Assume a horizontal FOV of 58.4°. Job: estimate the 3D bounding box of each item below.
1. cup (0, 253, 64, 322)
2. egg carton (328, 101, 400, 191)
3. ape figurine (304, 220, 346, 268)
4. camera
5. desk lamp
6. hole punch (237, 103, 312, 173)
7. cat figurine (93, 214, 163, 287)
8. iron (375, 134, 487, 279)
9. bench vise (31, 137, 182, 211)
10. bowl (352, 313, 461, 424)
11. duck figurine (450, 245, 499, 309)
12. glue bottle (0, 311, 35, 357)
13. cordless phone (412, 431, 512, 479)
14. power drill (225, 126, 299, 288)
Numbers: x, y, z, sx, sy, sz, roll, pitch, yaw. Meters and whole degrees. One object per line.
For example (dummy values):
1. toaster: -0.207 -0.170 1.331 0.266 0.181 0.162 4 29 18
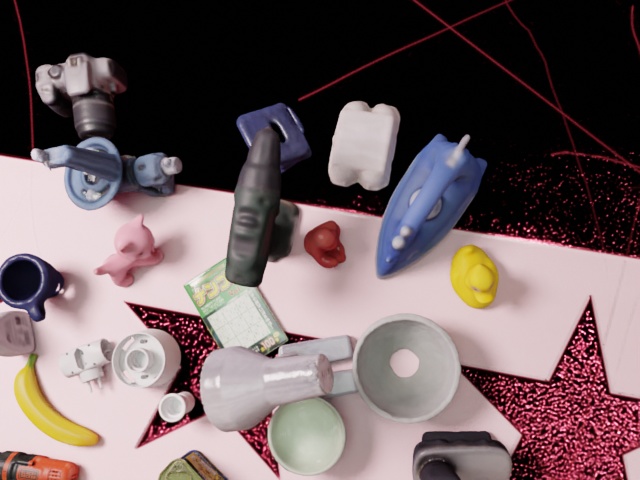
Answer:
1. cup: -0.475 0.083 0.971 0.091 0.095 0.118 -26 81 2
2. egg carton: 0.074 -0.158 0.963 0.107 0.069 0.150 9 84 7
3. ape figurine: 0.009 0.003 0.936 0.076 0.092 0.078 21 85 8
4. camera: -0.418 -0.246 1.005 0.143 0.101 0.137 -9 82 4
5. desk lamp: -0.052 0.204 0.855 0.203 0.213 0.118 -12 81 4
6. hole punch: -0.076 -0.175 0.968 0.101 0.091 0.108 -30 81 1
7. cat figurine: -0.321 0.018 0.953 0.128 0.118 0.067 -40 80 0
8. iron: 0.163 -0.050 0.903 0.118 0.141 0.258 32 87 9
9. bench vise: -0.340 -0.126 0.922 0.207 0.220 0.121 -24 81 2
10. bowl: 0.135 0.200 0.908 0.167 0.075 0.167 -1 83 6
11. duck figurine: 0.249 0.057 0.909 0.077 0.086 0.104 -14 81 4
12. glue bottle: -0.531 0.154 0.928 0.037 0.173 0.078 -15 81 4
13. cordless phone: 0.209 0.339 0.827 0.147 0.185 0.094 -7 82 5
14. power drill: -0.088 -0.039 0.892 0.075 0.208 0.230 10 84 7
